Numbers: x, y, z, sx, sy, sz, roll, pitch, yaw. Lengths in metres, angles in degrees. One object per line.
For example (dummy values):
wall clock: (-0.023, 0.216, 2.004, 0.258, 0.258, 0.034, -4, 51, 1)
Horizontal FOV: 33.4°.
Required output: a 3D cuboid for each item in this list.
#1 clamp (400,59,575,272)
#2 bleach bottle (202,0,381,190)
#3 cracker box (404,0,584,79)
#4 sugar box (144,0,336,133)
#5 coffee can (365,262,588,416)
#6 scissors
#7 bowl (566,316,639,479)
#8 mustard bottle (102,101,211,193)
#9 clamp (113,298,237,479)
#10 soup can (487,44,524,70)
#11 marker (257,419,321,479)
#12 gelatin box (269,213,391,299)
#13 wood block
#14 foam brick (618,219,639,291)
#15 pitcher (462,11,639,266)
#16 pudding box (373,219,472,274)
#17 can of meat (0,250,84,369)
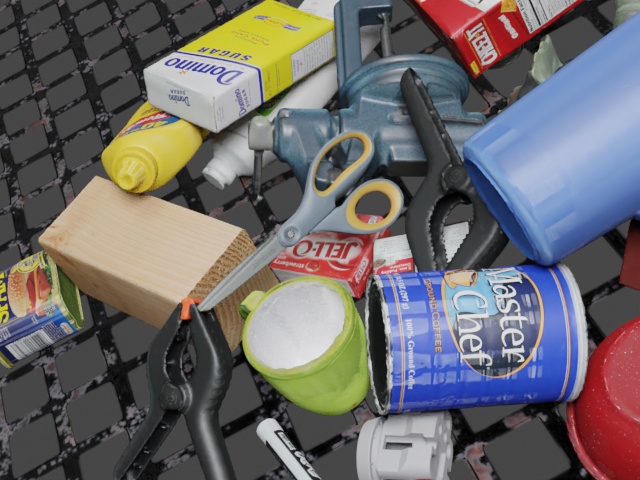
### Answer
clamp: (0.110, -0.051, 0.855, 0.165, 0.036, 0.210, 13, 82, 41)
bleach bottle: (-0.039, -0.155, 1.110, 0.103, 0.068, 0.250, 21, 67, 43)
cracker box: (0.181, -0.269, 0.981, 0.214, 0.072, 0.164, -36, 48, 6)
sugar box: (-0.073, -0.171, 1.023, 0.093, 0.048, 0.175, 25, 44, 31)
coffee can: (0.109, 0.071, 0.771, 0.140, 0.103, 0.103, -3, 46, -5)
scissors: (-0.006, 0.001, 0.877, 0.201, 0.096, 0.016, -56, 11, -11)
bowl: (0.247, 0.103, 0.738, 0.162, 0.055, 0.162, -14, 47, 15)
mustard bottle: (-0.157, -0.092, 1.022, 0.096, 0.058, 0.191, -16, 22, 16)
clamp: (-0.118, 0.134, 0.871, 0.120, 0.039, 0.171, -5, 79, 23)
soup can: (0.172, -0.228, 1.059, 0.069, 0.068, 0.102, -6, 50, 23)
marker: (-0.013, 0.182, 0.828, 0.020, 0.020, 0.121, -38, 45, -8)
gelatin box: (0.010, 0.009, 0.960, 0.089, 0.030, 0.073, 9, 56, 33)
wood block: (-0.151, 0.022, 0.990, 0.206, 0.090, 0.090, 19, 62, 38)
foam brick: (0.269, 0.017, 0.781, 0.052, 0.051, 0.078, 0, 13, -33)
pitcher: (0.232, -0.080, 0.745, 0.243, 0.145, 0.149, -34, 35, 1)
pudding box: (0.090, 0.043, 0.884, 0.090, 0.039, 0.113, -11, 51, 15)
can of meat: (-0.283, 0.064, 1.047, 0.084, 0.057, 0.102, -26, 45, 1)
